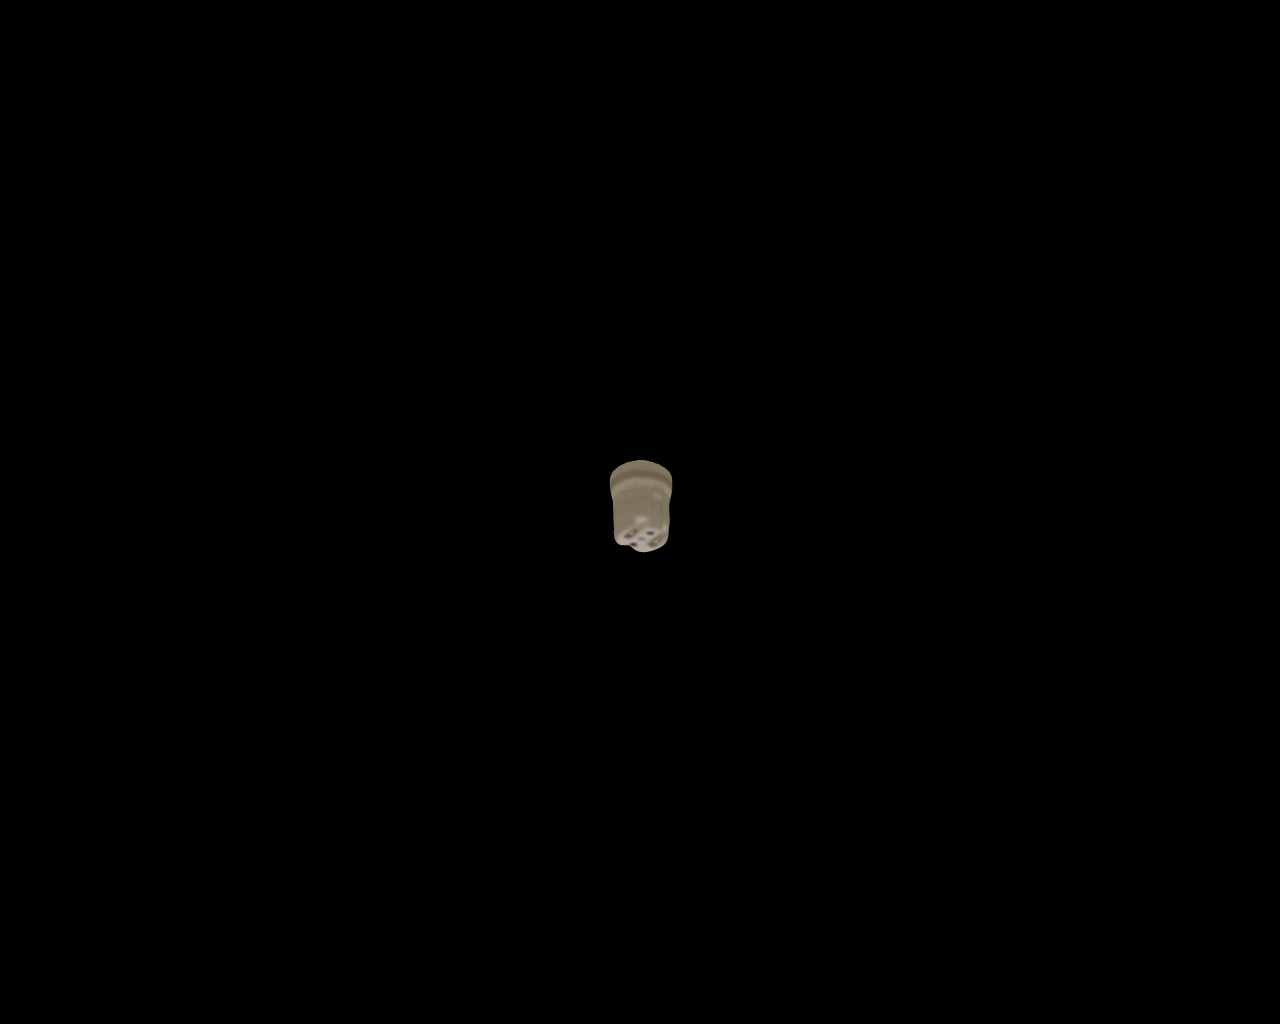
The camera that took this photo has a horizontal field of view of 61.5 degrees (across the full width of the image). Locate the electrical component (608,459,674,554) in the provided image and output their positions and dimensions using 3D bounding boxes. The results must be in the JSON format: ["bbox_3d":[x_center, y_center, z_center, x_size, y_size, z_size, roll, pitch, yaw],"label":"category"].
[{"bbox_3d":[0.001,-0.003,0.650,0.040,0.046,0.040,0,-30,0],"label":"electrical component"}]
